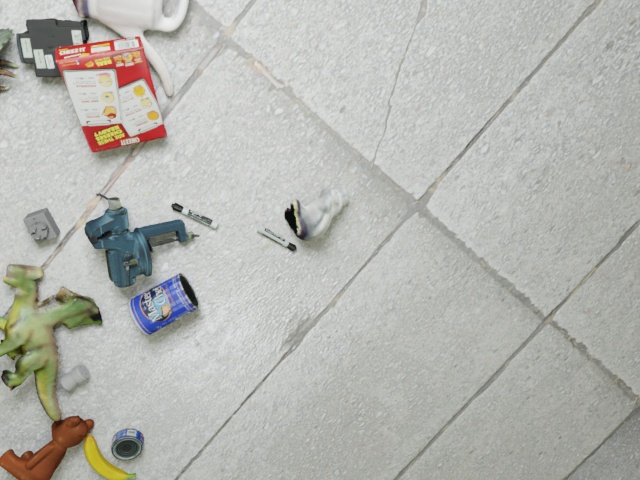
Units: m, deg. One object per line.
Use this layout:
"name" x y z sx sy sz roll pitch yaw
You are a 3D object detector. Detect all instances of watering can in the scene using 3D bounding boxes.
"watering can" -0.384 -0.470 1.047 0.224 0.106 0.341 4 119 -16

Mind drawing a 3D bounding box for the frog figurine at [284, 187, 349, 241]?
"frog figurine" 0.004 -0.066 1.304 0.160 0.125 0.134 -13 148 -20

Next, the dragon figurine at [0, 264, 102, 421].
"dragon figurine" -0.649 0.231 1.244 0.244 0.123 0.403 -30 116 -12
